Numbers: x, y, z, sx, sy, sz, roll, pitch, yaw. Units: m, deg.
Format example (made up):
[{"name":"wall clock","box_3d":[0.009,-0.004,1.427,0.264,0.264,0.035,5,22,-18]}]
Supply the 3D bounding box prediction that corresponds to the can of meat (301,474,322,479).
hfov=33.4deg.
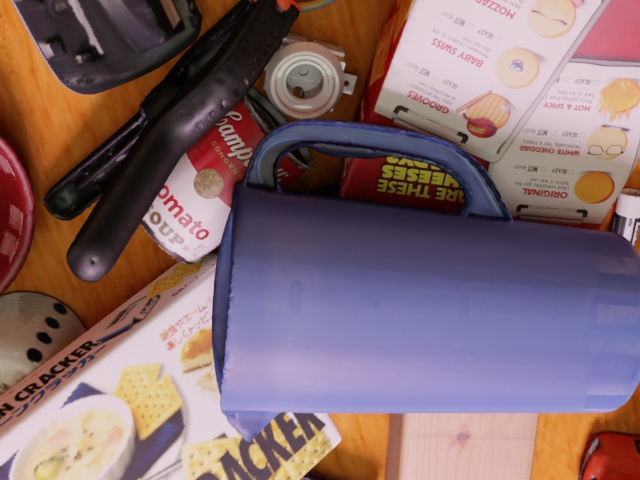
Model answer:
[{"name":"can of meat","box_3d":[-0.012,0.224,0.791,0.084,0.057,0.102,21,110,-12]}]

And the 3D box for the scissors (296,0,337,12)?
[{"name":"scissors","box_3d":[0.046,-0.180,0.654,0.201,0.016,0.096,-1,112,-2]}]

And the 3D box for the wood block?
[{"name":"wood block","box_3d":[0.095,0.160,0.751,0.091,0.090,0.206,2,112,-2]}]

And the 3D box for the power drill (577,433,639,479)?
[{"name":"power drill","box_3d":[0.263,0.209,0.724,0.184,0.187,0.057,12,109,-5]}]

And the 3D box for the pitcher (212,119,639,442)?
[{"name":"pitcher","box_3d":[0.060,0.030,0.619,0.242,0.145,0.149,4,141,-7]}]

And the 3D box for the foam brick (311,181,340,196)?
[{"name":"foam brick","box_3d":[-0.005,0.001,0.705,0.078,0.051,0.053,-20,111,6]}]

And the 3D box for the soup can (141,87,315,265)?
[{"name":"soup can","box_3d":[-0.063,-0.040,0.678,0.102,0.068,0.068,-39,108,13]}]

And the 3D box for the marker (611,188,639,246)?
[{"name":"marker","box_3d":[0.205,0.024,0.738,0.020,0.020,0.121,4,111,-4]}]

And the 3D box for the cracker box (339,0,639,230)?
[{"name":"cracker box","box_3d":[0.119,-0.103,0.631,0.164,0.072,0.214,15,128,-7]}]

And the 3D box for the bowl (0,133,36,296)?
[{"name":"bowl","box_3d":[-0.265,-0.020,0.670,0.161,0.055,0.162,-10,117,-21]}]

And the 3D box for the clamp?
[{"name":"clamp","box_3d":[-0.094,-0.073,0.650,0.036,0.165,0.210,42,81,-25]}]
